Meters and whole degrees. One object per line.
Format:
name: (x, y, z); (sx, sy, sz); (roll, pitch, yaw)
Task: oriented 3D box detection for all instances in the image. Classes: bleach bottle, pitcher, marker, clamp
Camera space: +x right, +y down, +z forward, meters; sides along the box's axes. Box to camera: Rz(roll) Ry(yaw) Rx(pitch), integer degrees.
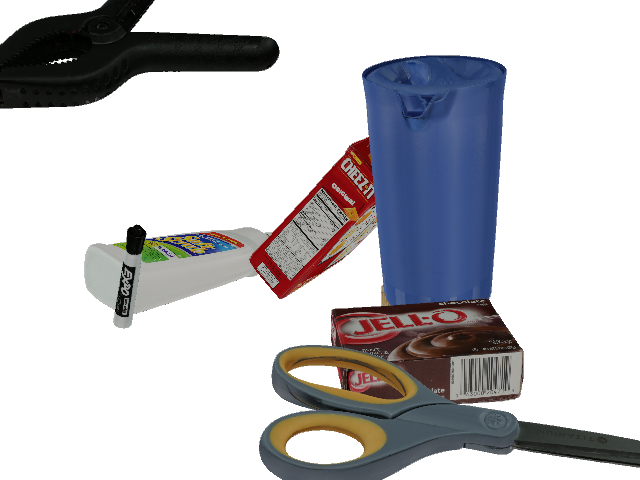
bleach bottle: (-0.154, 0.024, 1.298); (0.250, 0.068, 0.103); (-15, 31, -43)
pitcher: (0.115, -0.056, 1.041); (0.149, 0.243, 0.145); (-14, 25, -24)
marker: (-0.189, 0.036, 1.057); (0.020, 0.121, 0.020); (11, 34, -7)
clamp: (-0.146, -0.138, 0.771); (0.209, 0.036, 0.165); (-32, 52, -31)

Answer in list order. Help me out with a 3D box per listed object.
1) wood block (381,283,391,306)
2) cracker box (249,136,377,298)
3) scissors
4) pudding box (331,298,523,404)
wood block: (0.157, 0.073, 1.622); (0.091, 0.090, 0.206); (5, 21, 14)
cracker box: (0.031, -0.040, 1.261); (0.214, 0.072, 0.163); (-47, -9, 34)
scissors: (0.061, 0.091, 0.459); (0.202, 0.016, 0.096); (16, 34, 23)
pudding box: (0.066, 0.072, 0.696); (0.113, 0.039, 0.090); (-2, 19, -5)
